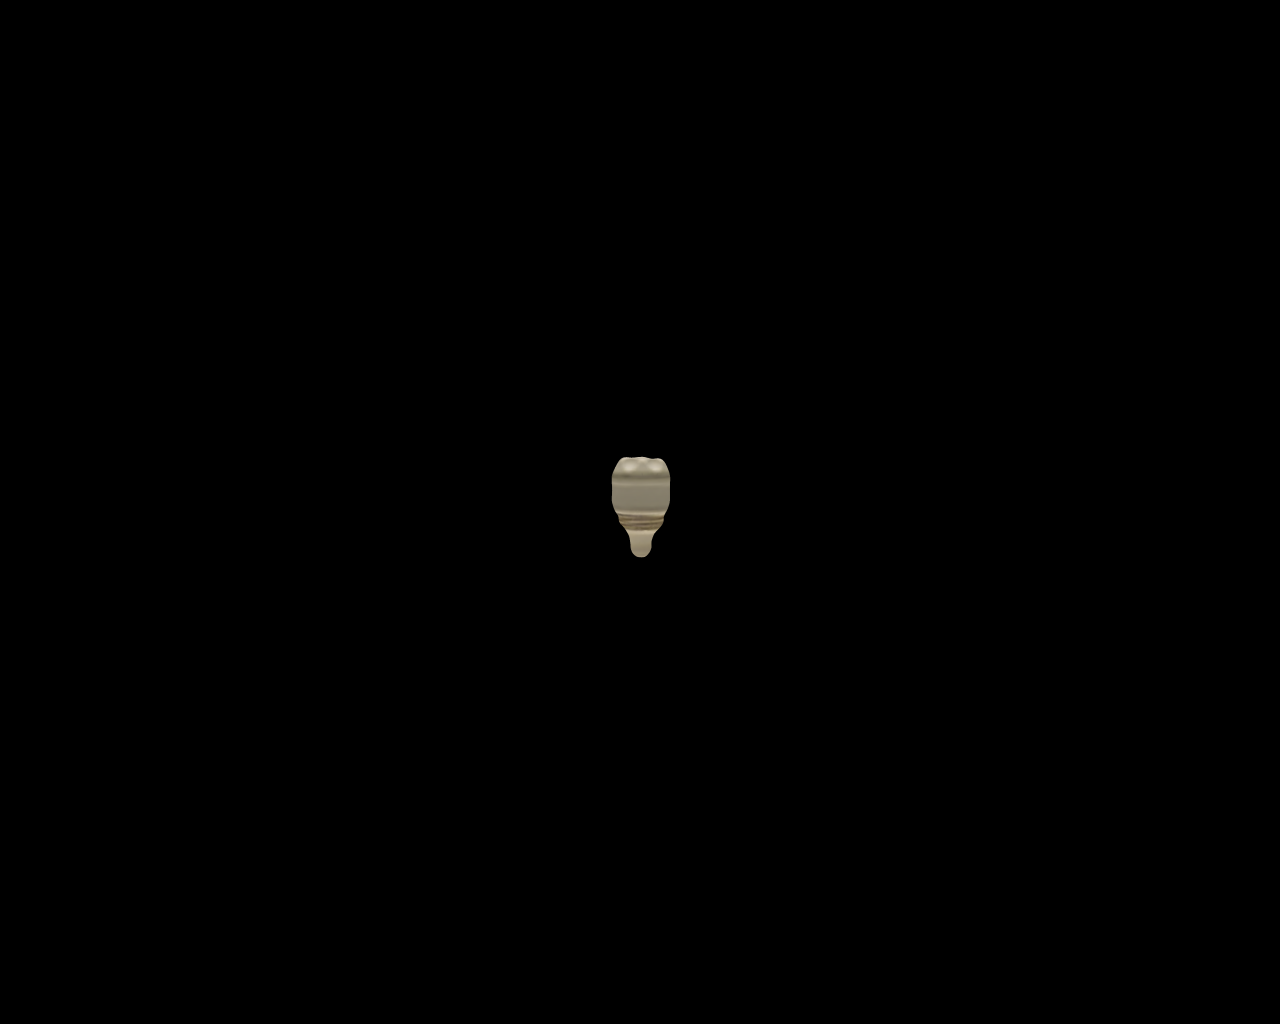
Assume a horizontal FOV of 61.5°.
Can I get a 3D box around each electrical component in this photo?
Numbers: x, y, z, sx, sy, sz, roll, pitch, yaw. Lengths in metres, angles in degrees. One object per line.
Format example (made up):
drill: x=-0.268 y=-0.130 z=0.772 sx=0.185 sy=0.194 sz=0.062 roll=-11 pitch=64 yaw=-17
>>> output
electrical component: x=0.001 y=-0.003 z=0.650 sx=0.035 sy=0.061 sz=0.035 roll=0 pitch=4 yaw=0
